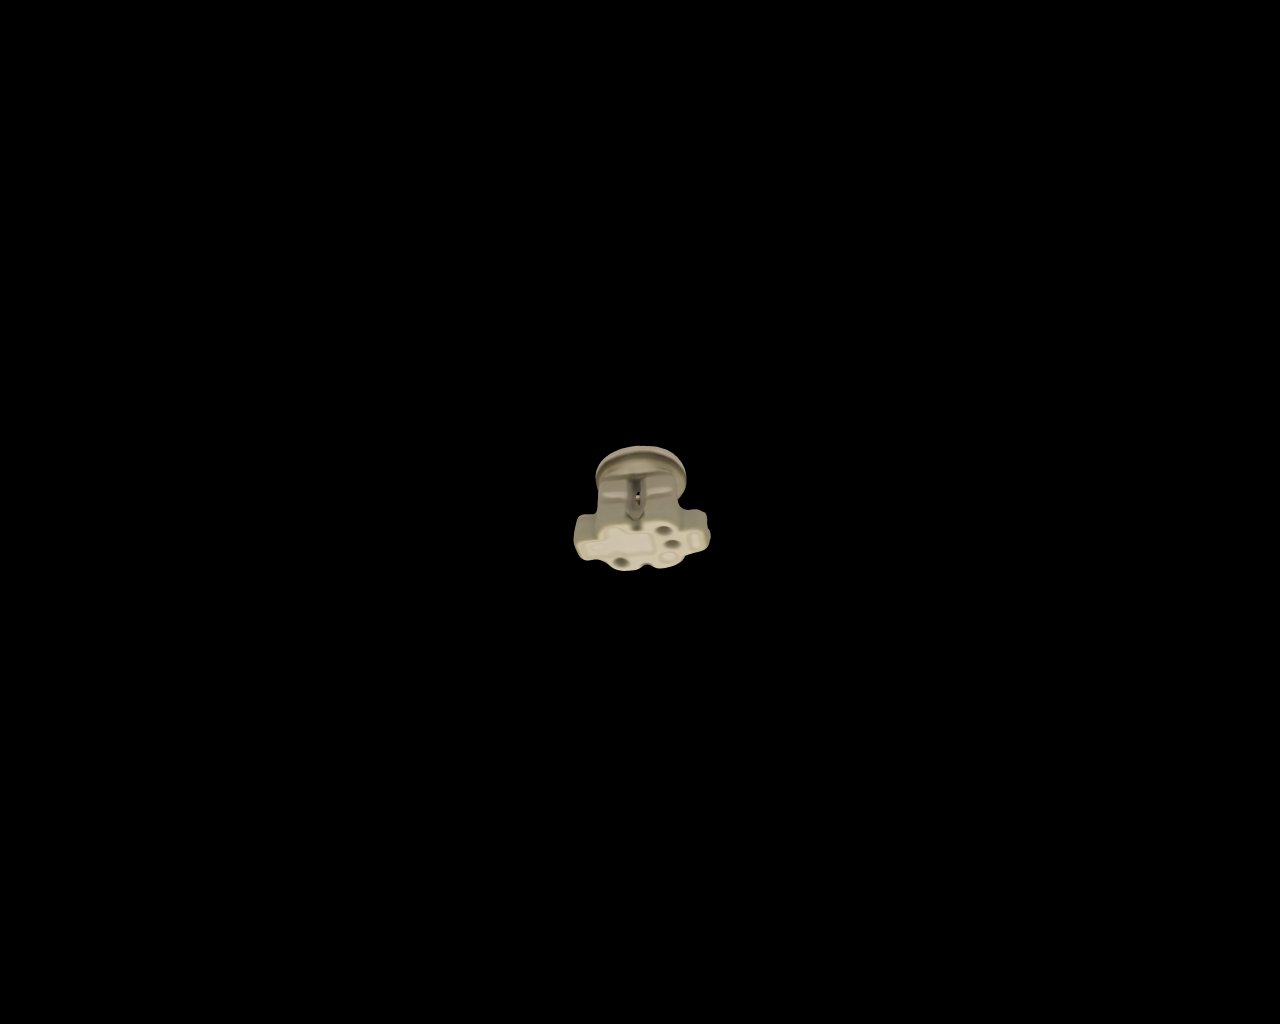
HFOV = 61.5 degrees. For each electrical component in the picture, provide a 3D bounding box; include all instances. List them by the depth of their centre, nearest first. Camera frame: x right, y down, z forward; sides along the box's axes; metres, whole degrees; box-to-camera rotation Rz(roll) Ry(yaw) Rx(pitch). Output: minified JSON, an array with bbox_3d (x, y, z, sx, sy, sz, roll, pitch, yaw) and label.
[{"bbox_3d":[0.001,-0.003,0.650,0.078,0.057,0.058,-5,-36,7],"label":"electrical component"}]
